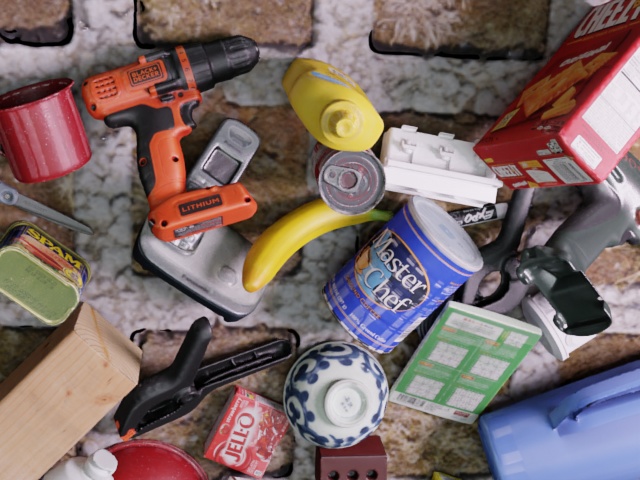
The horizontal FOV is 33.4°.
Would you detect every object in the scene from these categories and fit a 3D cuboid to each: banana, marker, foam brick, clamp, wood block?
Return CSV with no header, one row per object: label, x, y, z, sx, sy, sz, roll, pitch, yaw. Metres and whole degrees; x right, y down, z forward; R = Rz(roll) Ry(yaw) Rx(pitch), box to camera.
banana,-0.016,-0.006,1.110,0.197,0.070,0.037,-28,125,-30
marker,0.174,-0.027,1.167,0.121,0.020,0.020,-11,108,-2
foam brick,0.035,0.259,1.225,0.078,0.051,0.053,-1,107,-5
clamp,-0.138,0.155,1.164,0.210,0.036,0.164,-40,148,25
wood block,-0.297,0.178,1.151,0.206,0.091,0.090,-44,106,9
clamp,0.215,0.029,1.154,0.120,0.039,0.171,36,94,-11

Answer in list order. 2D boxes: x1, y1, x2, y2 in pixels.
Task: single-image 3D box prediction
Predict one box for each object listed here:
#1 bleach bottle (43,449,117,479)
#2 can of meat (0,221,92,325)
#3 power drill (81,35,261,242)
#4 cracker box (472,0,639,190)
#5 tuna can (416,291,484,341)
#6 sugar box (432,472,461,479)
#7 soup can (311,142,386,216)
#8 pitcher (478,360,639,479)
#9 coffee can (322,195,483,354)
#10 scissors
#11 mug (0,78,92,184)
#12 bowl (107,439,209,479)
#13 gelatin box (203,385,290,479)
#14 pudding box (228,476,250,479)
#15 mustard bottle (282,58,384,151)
bleach bottle,-0.289,0.322,1.174,0.102,0.068,0.251,31,117,-17
can of meat,-0.293,0.035,1.111,0.102,0.084,0.057,37,100,-14
power drill,-0.126,-0.104,1.063,0.184,0.057,0.188,-18,77,-5
cracker box,0.266,-0.149,1.031,0.072,0.164,0.213,44,77,-14
tuna can,0.149,0.088,1.193,0.086,0.034,0.086,-1,107,-5
sugar box,0.141,0.370,1.272,0.093,0.048,0.176,23,102,-11
soup can,0.027,-0.071,1.097,0.068,0.102,0.068,-1,107,-5
pitcher,0.305,0.211,1.193,0.243,0.145,0.149,-17,99,3
coffee can,0.086,0.037,1.123,0.102,0.102,0.140,39,111,-15
scissors,-0.330,-0.067,1.112,0.201,0.016,0.096,10,106,-8
mug,-0.289,-0.108,1.072,0.117,0.093,0.081,-2,115,28
bowl,-0.203,0.312,1.219,0.162,0.055,0.162,-2,107,-5
gelatin box,-0.082,0.219,1.214,0.073,0.030,0.089,25,103,-12
pudding box,-0.090,0.329,1.225,0.089,0.039,0.113,21,108,-42
mustard bottle,0.014,-0.127,1.032,0.096,0.191,0.058,32,101,-14
